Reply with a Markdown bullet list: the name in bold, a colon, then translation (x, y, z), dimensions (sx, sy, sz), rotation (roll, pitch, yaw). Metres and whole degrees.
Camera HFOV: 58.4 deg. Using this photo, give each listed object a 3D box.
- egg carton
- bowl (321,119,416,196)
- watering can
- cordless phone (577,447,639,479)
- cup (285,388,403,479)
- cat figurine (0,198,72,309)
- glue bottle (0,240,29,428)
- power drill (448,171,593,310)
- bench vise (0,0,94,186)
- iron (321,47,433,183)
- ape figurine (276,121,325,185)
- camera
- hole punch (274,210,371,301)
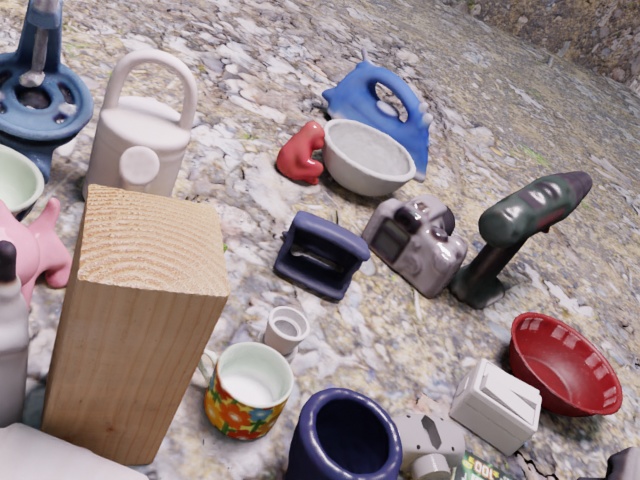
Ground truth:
- **egg carton**: translation (-0.178, 0.187, 0.368), dimensions (0.150, 0.069, 0.107), rotation (25, 34, -6)
- **bowl**: translation (0.068, -0.123, 0.939), dimensions (0.168, 0.074, 0.167), rotation (19, 35, -14)
- **watering can**: translation (-0.194, -0.114, 0.636), dimensions (0.101, 0.194, 0.172), rotation (-3, 45, -38)
- **cordless phone**: translation (0.328, 0.248, 0.546), dimensions (0.094, 0.185, 0.148), rotation (37, 35, 12)
- **cup**: translation (0.018, 0.196, 0.473), dimensions (0.092, 0.095, 0.117), rotation (-10, 50, -43)
- **cat figurine**: translation (-0.264, 0.010, 0.494), dimensions (0.067, 0.117, 0.128), rotation (27, 34, -2)
- **glue bottle**: translation (-0.225, 0.067, 0.398), dimensions (0.037, 0.173, 0.078), rotation (-9, 49, -42)
- **power drill**: translation (0.277, -0.004, 0.816), dimensions (0.230, 0.208, 0.075), rotation (-16, 54, -46)
- **bench vise**: translation (-0.321, -0.193, 0.625), dimensions (0.122, 0.219, 0.207), rotation (-8, 48, -41)
- **iron**: translation (0.132, -0.240, 1.076), dimensions (0.257, 0.141, 0.119), rotation (42, 37, 19)
- **ape figurine**: translation (-0.021, -0.140, 0.883), dimensions (0.076, 0.092, 0.077), rotation (16, 36, -18)
- **camera**: translation (0.160, -0.011, 0.836), dimensions (0.143, 0.100, 0.137), rotation (43, 37, 20)
- **hole punch**: translation (0.007, 0.003, 0.719), dimensions (0.109, 0.091, 0.101), rotation (26, 34, -4)
